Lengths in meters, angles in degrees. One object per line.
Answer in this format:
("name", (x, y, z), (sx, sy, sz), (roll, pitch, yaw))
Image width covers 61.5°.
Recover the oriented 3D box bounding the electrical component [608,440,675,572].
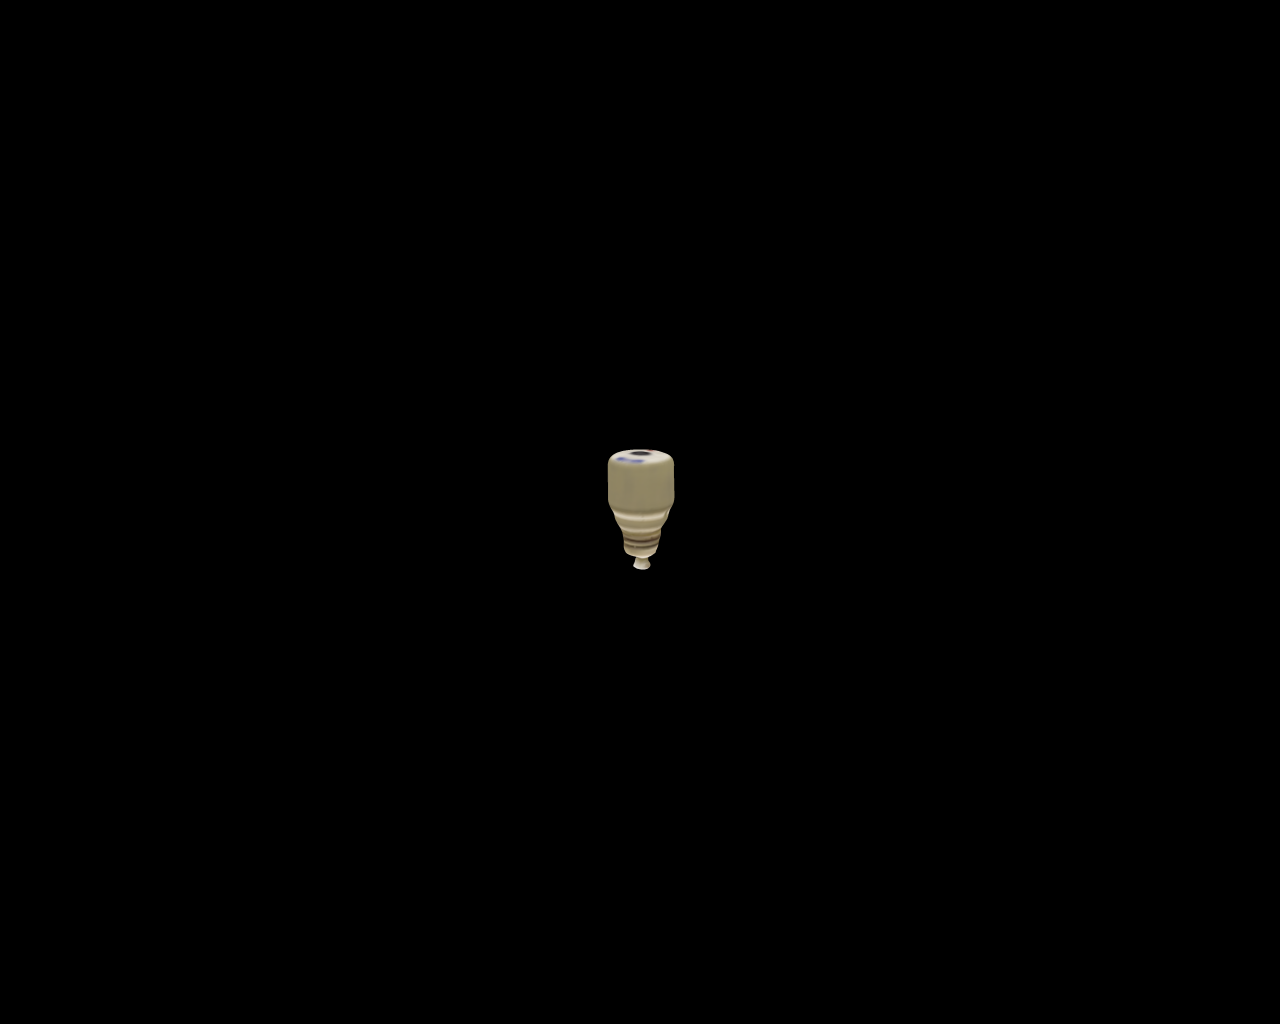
("electrical component", (0.001, -0.003, 0.650), (0.040, 0.078, 0.040), (0, 16, 0))
